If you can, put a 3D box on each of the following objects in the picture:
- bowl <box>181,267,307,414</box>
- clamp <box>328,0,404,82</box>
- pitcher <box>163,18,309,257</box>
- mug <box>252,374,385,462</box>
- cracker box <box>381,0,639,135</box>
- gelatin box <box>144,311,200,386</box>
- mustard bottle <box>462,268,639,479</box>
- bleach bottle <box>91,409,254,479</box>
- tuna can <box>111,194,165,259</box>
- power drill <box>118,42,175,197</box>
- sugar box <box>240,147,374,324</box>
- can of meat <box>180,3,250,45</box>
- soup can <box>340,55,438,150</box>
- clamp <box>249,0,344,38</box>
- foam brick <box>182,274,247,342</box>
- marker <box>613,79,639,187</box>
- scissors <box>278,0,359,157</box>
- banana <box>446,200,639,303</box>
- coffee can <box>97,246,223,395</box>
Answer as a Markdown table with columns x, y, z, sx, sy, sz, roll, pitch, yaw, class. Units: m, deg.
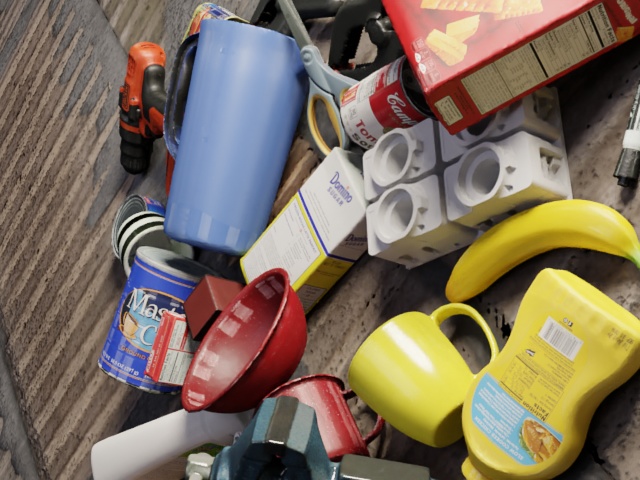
| x | y | z | sx | sy | sz | roll | pitch | yaw | class |
| --- | --- | --- | --- | --- | --- | --- | --- | --- | --- |
| -0.062 | 0.107 | 1.012 | 0.162 | 0.055 | 0.162 | -45 | 20 | 22 | bowl |
| 0.062 | -0.216 | 1.024 | 0.210 | 0.036 | 0.164 | -26 | 91 | 54 | clamp |
| -0.100 | -0.112 | 1.160 | 0.149 | 0.145 | 0.243 | -155 | 79 | -76 | pitcher |
| 0.006 | 0.176 | 0.970 | 0.117 | 0.093 | 0.081 | -27 | 55 | 0 | mug |
| 0.160 | -0.207 | 0.856 | 0.214 | 0.072 | 0.164 | -28 | 53 | 14 | cracker box |
| -0.139 | 0.122 | 1.156 | 0.030 | 0.089 | 0.073 | 18 | 92 | 52 | gelatin box |
| 0.161 | 0.124 | 0.805 | 0.096 | 0.058 | 0.192 | 40 | 110 | 33 | mustard bottle |
| -0.129 | 0.207 | 1.122 | 0.251 | 0.102 | 0.068 | -29 | 65 | 35 | bleach bottle |
| -0.231 | -0.013 | 1.364 | 0.086 | 0.033 | 0.086 | -22 | 61 | 46 | tuna can |
| -0.198 | -0.128 | 1.323 | 0.188 | 0.057 | 0.184 | 47 | 138 | 42 | power drill |
| -0.007 | 0.002 | 1.071 | 0.176 | 0.048 | 0.093 | -46 | 48 | 28 | sugar box |
| -0.128 | -0.231 | 1.296 | 0.084 | 0.057 | 0.102 | 43 | 111 | 52 | can of meat |
| 0.072 | -0.129 | 0.991 | 0.102 | 0.068 | 0.068 | -23 | 60 | 54 | soup can |
| -0.027 | -0.279 | 1.203 | 0.172 | 0.039 | 0.120 | -19 | 58 | 47 | clamp |
| -0.097 | 0.078 | 1.130 | 0.053 | 0.078 | 0.051 | -51 | 44 | 29 | foam brick |
| 0.247 | -0.099 | 0.813 | 0.020 | 0.020 | 0.121 | 14 | 88 | 52 | marker |
| 0.008 | -0.180 | 1.066 | 0.096 | 0.016 | 0.202 | -4 | 106 | 35 | scissors |
| 0.173 | 0.006 | 0.851 | 0.198 | 0.037 | 0.069 | -13 | 67 | 48 | banana |
| -0.180 | 0.090 | 1.208 | 0.103 | 0.102 | 0.140 | 29 | 100 | 52 | coffee can |
